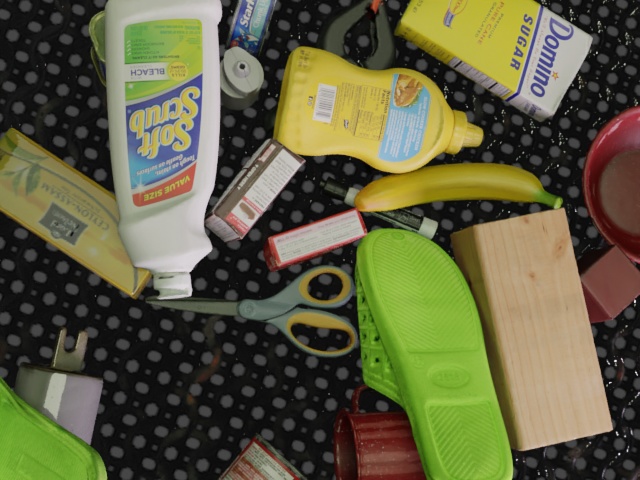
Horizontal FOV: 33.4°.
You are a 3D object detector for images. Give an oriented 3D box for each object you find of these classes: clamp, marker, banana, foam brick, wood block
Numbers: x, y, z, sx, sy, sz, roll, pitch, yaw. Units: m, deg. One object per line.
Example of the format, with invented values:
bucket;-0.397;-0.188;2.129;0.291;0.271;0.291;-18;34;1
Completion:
clamp;0.034;-0.151;1.028;0.120;0.039;0.171;30;85;-14
marker;0.055;-0.032;1.027;0.121;0.020;0.020;23;82;-4
banana;0.126;-0.051;1.015;0.197;0.069;0.037;-2;106;-6
foam brick;0.266;0.043;1.017;0.053;0.078;0.051;-39;89;-10
wood block;0.194;0.083;0.997;0.090;0.091;0.206;-11;86;-9

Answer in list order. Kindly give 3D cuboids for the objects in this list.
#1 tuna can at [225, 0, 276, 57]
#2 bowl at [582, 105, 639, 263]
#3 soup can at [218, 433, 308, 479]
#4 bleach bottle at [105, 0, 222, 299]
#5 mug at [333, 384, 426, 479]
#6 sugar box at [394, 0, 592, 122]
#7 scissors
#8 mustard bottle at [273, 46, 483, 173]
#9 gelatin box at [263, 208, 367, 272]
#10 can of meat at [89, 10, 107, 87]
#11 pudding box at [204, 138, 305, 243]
tuna can;-0.062;-0.215;0.997;0.033;0.086;0.086;16;82;-8
bowl;0.325;-0.050;1.045;0.162;0.055;0.162;1;84;-7
soup can;-0.066;0.234;0.959;0.068;0.068;0.102;43;81;-2
bleach bottle;-0.124;-0.077;0.895;0.102;0.068;0.251;-4;84;-9
mug;0.060;0.186;0.975;0.081;0.093;0.117;-2;65;-12
sugar box;0.170;-0.201;1.046;0.176;0.048;0.093;29;82;-2
scissors;-0.054;0.049;1.006;0.201;0.016;0.096;21;81;-5
mustard bottle;0.058;-0.113;0.984;0.191;0.058;0.096;10;91;-10
gelatin box;-0.007;0.001;0.988;0.089;0.073;0.030;-20;87;-9
can of meat;-0.160;-0.185;0.982;0.102;0.084;0.057;-21;88;-9
pudding box;-0.063;-0.043;0.965;0.039;0.113;0.090;38;81;-6
